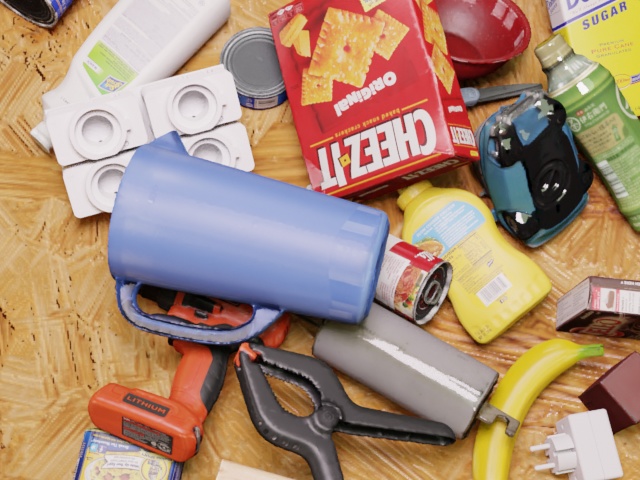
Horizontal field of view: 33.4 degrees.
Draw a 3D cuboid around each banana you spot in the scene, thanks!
[{"bbox_3d":[0.194,0.166,1.037,0.197,0.037,0.070,-53,38,-11],"label":"banana"}]

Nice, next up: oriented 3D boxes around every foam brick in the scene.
[{"bbox_3d":[0.296,0.150,1.039,0.051,0.078,0.053,-37,78,-14],"label":"foam brick"}]

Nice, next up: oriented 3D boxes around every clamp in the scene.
[{"bbox_3d":[0.012,0.162,0.955,0.210,0.036,0.164,45,53,13],"label":"clamp"}]

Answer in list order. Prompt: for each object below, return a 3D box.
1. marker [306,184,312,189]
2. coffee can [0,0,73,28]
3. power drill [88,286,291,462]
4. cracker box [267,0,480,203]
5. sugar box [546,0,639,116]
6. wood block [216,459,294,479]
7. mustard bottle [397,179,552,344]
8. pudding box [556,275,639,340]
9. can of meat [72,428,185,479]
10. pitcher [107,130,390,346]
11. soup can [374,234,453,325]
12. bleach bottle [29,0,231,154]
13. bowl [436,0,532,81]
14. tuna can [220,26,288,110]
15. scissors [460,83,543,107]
[{"bbox_3d":[-0.007,0.001,1.099,0.020,0.020,0.121,4,71,-3],"label":"marker"},{"bbox_3d":[-0.285,-0.315,1.144,0.103,0.103,0.140,30,72,6],"label":"coffee can"},{"bbox_3d":[-0.141,0.103,1.009,0.184,0.057,0.187,20,52,10],"label":"power drill"},{"bbox_3d":[0.049,-0.157,1.069,0.164,0.072,0.214,-19,80,31],"label":"cracker box"},{"bbox_3d":[0.306,-0.215,1.155,0.093,0.048,0.176,-14,94,-8],"label":"sugar box"},{"bbox_3d":[-0.002,0.274,0.968,0.206,0.091,0.090,16,70,2],"label":"wood block"},{"bbox_3d":[0.140,0.006,1.085,0.096,0.058,0.192,-41,77,8],"label":"mustard bottle"},{"bbox_3d":[0.290,0.068,1.049,0.090,0.113,0.039,5,72,-2],"label":"pudding box"},{"bbox_3d":[-0.179,0.225,0.990,0.102,0.057,0.084,11,69,-1],"label":"can of meat"},{"bbox_3d":[-0.066,0.010,0.981,0.243,0.149,0.145,14,35,6],"label":"pitcher"},{"bbox_3d":[0.070,0.032,1.053,0.102,0.068,0.068,27,70,28],"label":"soup can"},{"bbox_3d":[-0.212,-0.193,1.130,0.102,0.068,0.250,41,75,10],"label":"bleach bottle"},{"bbox_3d":[0.142,-0.221,1.151,0.162,0.055,0.162,7,46,-8],"label":"bowl"},{"bbox_3d":[-0.065,-0.185,1.151,0.086,0.034,0.086,1,71,-4],"label":"tuna can"},{"bbox_3d":[0.156,-0.138,1.136,0.201,0.016,0.096,3,58,-15],"label":"scissors"}]
